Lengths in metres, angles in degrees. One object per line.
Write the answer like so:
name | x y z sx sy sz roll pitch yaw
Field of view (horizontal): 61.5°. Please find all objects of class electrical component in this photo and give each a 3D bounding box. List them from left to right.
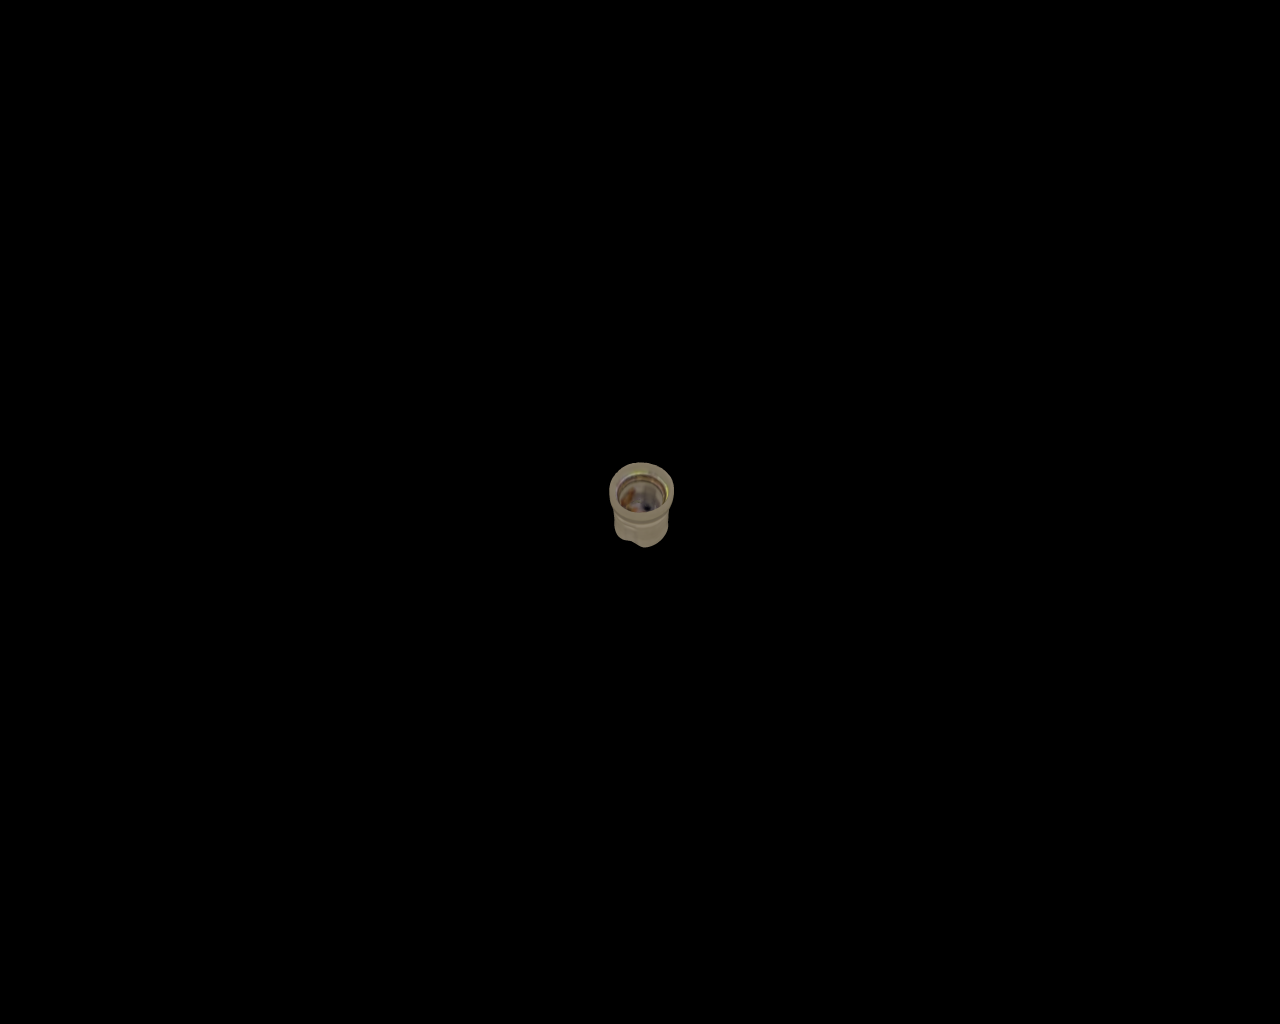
electrical component | 0.001 -0.003 0.650 0.040 0.040 0.046 0 -33 0
